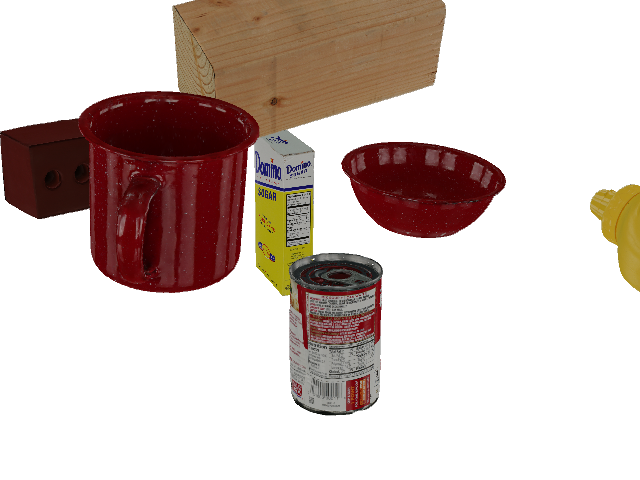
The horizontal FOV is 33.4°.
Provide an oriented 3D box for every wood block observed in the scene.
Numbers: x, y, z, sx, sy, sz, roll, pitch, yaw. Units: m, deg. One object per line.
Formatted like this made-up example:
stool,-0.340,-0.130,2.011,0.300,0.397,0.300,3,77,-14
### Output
wood block,-0.009,-0.162,0.895,0.205,0.090,0.091,-19,-37,-18

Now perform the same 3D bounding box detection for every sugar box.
sugar box,-0.044,-0.034,1.248,0.048,0.176,0.093,-12,27,-22

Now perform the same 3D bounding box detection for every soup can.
soup can,0.011,0.068,0.781,0.068,0.102,0.068,0,19,0

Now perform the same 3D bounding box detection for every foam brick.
foam brick,-0.177,-0.053,0.748,0.078,0.053,0.051,-16,27,-34

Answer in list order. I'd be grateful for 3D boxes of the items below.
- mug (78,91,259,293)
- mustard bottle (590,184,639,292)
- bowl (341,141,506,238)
mug,-0.083,-0.020,0.558,0.093,0.081,0.117,7,28,3
mustard bottle,0.240,0.011,0.644,0.096,0.058,0.192,-25,36,-25
bowl,0.099,-0.045,1.055,0.162,0.055,0.162,4,24,-2
